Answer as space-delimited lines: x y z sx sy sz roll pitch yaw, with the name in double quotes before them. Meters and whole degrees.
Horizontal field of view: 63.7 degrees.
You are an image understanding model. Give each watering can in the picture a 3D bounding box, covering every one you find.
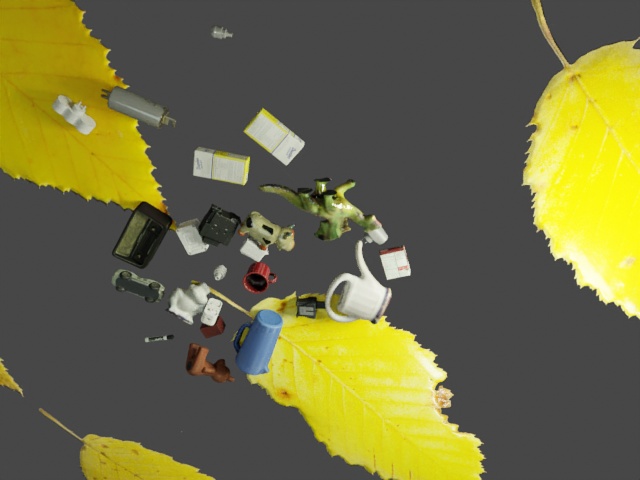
"watering can" 0.154 0.174 1.847 0.224 0.106 0.341 20 117 -7

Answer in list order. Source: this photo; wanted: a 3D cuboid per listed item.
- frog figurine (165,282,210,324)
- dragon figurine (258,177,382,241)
"frog figurine" -0.493 0.222 1.948 0.137 0.122 0.161 33 80 -4
"dragon figurine" 0.005 -0.087 1.734 0.410 0.125 0.237 4 127 18
